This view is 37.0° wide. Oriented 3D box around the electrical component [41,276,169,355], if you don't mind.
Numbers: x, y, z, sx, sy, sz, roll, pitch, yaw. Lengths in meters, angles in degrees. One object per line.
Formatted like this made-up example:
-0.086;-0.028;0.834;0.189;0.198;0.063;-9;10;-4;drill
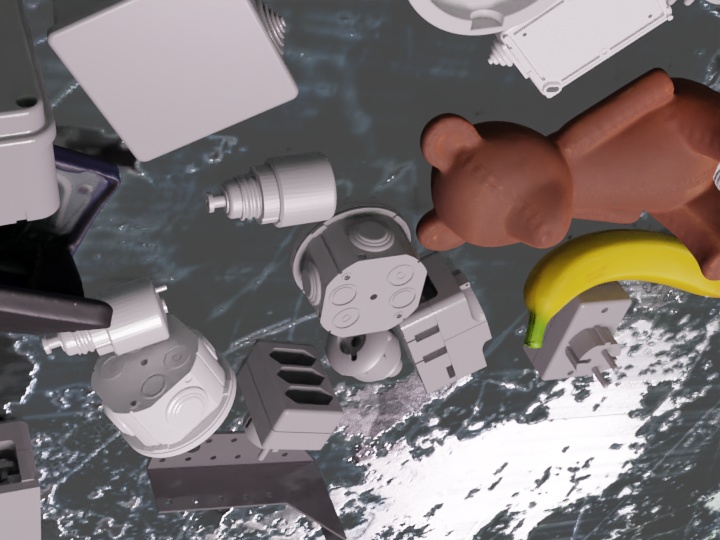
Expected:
-0.150;0.032;0.643;0.078;0.040;0.040;-19;139;-10;electrical component

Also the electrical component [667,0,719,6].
0.199;-0.172;0.591;0.138;0.052;0.073;-12;155;-41;electrical component

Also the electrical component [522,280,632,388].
0.171;0.054;0.812;0.047;0.075;0.083;-4;134;-25;electrical component

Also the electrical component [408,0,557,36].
0.058;-0.176;0.521;0.108;0.060;0.108;-15;138;-14;electrical component

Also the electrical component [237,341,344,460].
-0.057;0.099;0.744;0.047;0.065;0.076;8;129;-34;electrical component

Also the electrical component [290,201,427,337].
0.000;0.000;0.682;0.080;0.051;0.080;-15;138;-14;electrical component

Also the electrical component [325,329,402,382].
0.009;0.058;0.753;0.048;0.048;0.062;-37;145;11;electrical component

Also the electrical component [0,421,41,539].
-0.283;0.152;0.680;0.150;0.061;0.089;-7;136;-22;electrical component

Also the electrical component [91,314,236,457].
-0.122;0.071;0.670;0.080;0.080;0.051;-28;134;1;electrical component

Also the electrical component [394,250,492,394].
0.054;0.035;0.749;0.056;0.050;0.089;-25;140;-2;electrical component

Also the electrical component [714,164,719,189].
0.254;-0.067;0.740;0.035;0.061;0.035;-15;138;-14;electrical component

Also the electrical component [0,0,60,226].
-0.177;-0.075;0.461;0.078;0.113;0.057;-11;140;-18;electrical component

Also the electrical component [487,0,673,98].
0.108;-0.146;0.584;0.096;0.061;0.062;-32;141;17;electrical component

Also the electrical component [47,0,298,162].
-0.088;-0.110;0.512;0.100;0.048;0.099;-22;140;7;electrical component

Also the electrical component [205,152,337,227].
-0.050;-0.044;0.617;0.078;0.040;0.040;-10;137;-19;electrical component
